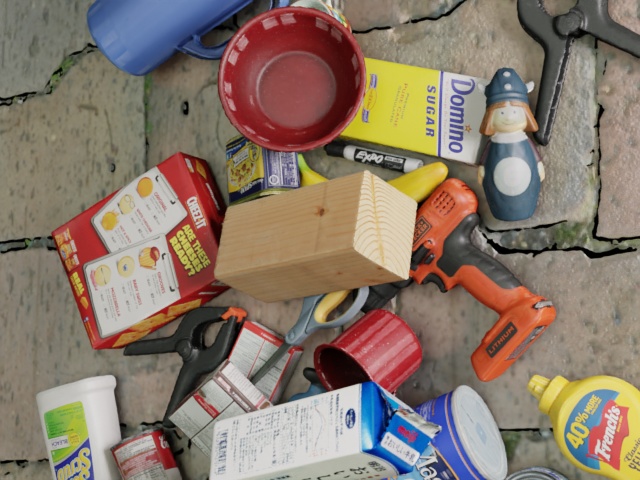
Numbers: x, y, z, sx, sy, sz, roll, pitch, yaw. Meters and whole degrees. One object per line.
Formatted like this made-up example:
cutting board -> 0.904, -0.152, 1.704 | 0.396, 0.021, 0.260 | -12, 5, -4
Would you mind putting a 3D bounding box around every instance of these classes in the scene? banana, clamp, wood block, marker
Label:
banana -> 0.049, -0.056, 1.186 | 0.198, 0.037, 0.069 | 6, 108, 31
clamp -> -0.163, 0.130, 1.287 | 0.120, 0.039, 0.171 | 46, 103, 17
wood block -> -0.008, 0.001, 1.148 | 0.207, 0.090, 0.091 | -12, 60, 42
clamp -> 0.271, -0.219, 1.094 | 0.165, 0.036, 0.210 | -19, 81, 24
marker -> 0.058, -0.093, 1.202 | 0.121, 0.020, 0.020 | 15, 93, 27

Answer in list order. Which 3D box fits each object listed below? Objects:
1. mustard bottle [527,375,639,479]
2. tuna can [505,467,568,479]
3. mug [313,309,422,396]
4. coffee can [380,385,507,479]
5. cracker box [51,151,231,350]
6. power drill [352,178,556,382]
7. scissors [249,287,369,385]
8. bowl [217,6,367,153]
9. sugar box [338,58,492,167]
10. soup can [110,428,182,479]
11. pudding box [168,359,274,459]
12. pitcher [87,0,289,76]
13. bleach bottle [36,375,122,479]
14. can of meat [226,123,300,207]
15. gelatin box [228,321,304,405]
mustard bottle -> 0.288, 0.188, 1.040 | 0.192, 0.058, 0.096 | 31, 101, 26
tuna can -> 0.221, 0.274, 1.081 | 0.086, 0.033, 0.086 | -2, 85, 27
mug -> 0.056, 0.136, 1.134 | 0.093, 0.081, 0.117 | 15, 132, 44
coffee can -> 0.107, 0.224, 1.104 | 0.140, 0.102, 0.103 | -28, 74, 23
cracker box -> -0.207, 0.017, 1.300 | 0.214, 0.072, 0.164 | -29, 74, 21
power drill -> 0.139, 0.057, 1.127 | 0.188, 0.057, 0.185 | 49, 115, 21
scissors -> -0.027, 0.090, 1.202 | 0.202, 0.016, 0.096 | -36, 48, 28
bowl -> -0.028, -0.170, 1.167 | 0.162, 0.055, 0.162 | -1, 85, 5
sugar box -> 0.105, -0.141, 1.167 | 0.176, 0.048, 0.093 | 14, 92, 28
soup can -> -0.202, 0.285, 1.277 | 0.069, 0.068, 0.102 | -30, 73, 22
pudding box -> -0.110, 0.201, 1.219 | 0.090, 0.039, 0.114 | 45, 132, -1
pitcher -> -0.156, -0.294, 1.273 | 0.243, 0.144, 0.149 | -33, 39, 25
bleach bottle -> -0.279, 0.301, 1.320 | 0.103, 0.068, 0.251 | -19, 80, 25
can of meat -> -0.067, -0.081, 1.230 | 0.102, 0.057, 0.084 | -18, 74, 52
gelatin box -> -0.071, 0.149, 1.242 | 0.073, 0.030, 0.089 | 27, 96, 25
